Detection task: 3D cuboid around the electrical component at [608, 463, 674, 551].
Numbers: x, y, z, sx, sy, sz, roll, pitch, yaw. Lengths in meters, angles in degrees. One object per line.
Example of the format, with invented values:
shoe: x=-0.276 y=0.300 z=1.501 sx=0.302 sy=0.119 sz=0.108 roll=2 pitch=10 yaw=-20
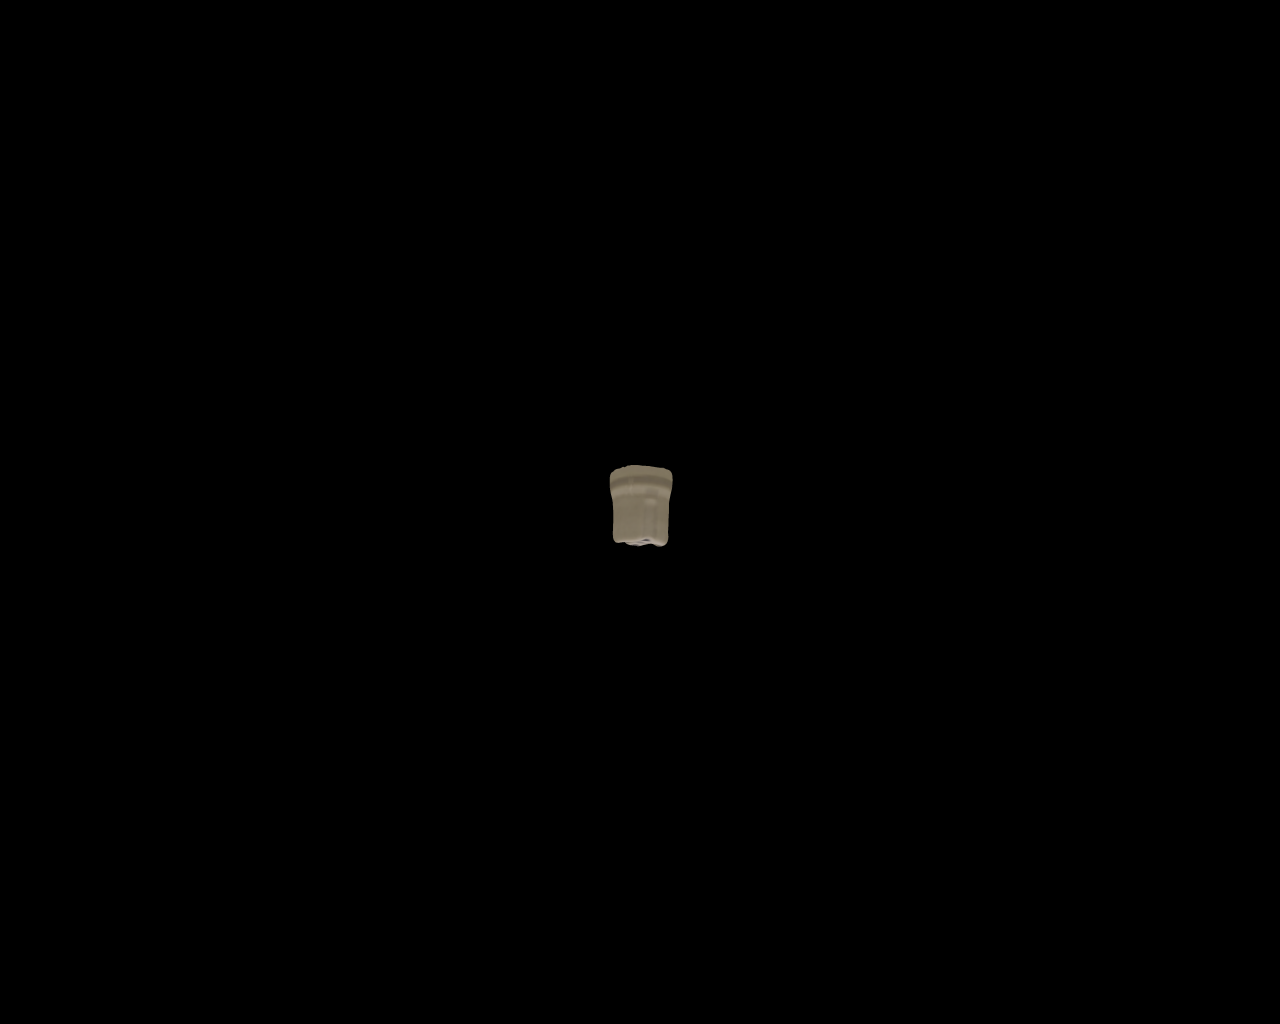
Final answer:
electrical component: x=0.001 y=-0.003 z=0.650 sx=0.040 sy=0.046 sz=0.040 roll=0 pitch=-14 yaw=0
